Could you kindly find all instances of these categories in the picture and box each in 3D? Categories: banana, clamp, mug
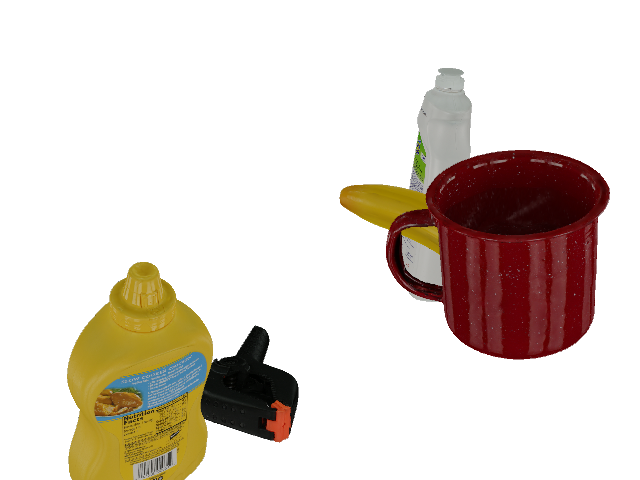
[{"bbox_3d":[0.093,0.003,0.792,0.069,0.037,0.198,-15,40,-28],"label":"banana"},{"bbox_3d":[-0.073,0.119,0.931,0.164,0.036,0.210,-8,18,-36],"label":"clamp"},{"bbox_3d":[0.093,0.009,0.571,0.117,0.081,0.093,-1,32,11],"label":"mug"}]

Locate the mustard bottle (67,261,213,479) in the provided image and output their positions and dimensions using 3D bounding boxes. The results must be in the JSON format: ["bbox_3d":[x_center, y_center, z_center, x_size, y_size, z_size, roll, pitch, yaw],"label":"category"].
[{"bbox_3d":[-0.118,0.091,0.702,0.096,0.192,0.058,-17,46,-28],"label":"mustard bottle"}]

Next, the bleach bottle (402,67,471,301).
[{"bbox_3d":[0.134,-0.064,1.191,0.068,0.251,0.102,-1,24,-12],"label":"bleach bottle"}]
